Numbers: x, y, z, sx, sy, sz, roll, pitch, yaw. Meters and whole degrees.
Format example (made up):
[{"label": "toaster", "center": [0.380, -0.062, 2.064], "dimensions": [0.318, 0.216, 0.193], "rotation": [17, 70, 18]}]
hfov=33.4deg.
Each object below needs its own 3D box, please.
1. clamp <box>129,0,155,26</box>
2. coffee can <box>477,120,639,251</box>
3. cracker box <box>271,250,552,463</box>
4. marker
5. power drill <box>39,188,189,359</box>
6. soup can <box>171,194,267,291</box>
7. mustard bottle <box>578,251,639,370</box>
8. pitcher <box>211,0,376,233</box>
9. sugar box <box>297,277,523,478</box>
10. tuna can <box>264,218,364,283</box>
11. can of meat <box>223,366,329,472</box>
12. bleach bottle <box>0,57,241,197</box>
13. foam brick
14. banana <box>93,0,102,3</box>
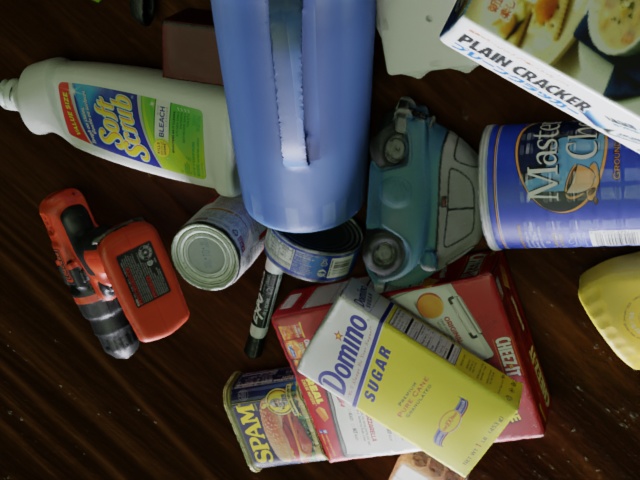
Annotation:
[{"label": "clamp", "center": [-0.131, -0.303, 0.885], "dimensions": [0.165, 0.036, 0.210], "rotation": [-20, 105, 22]}, {"label": "coffee can", "center": [0.204, -0.045, 0.842], "dimensions": [0.140, 0.102, 0.103], "rotation": [-2, 113, 21]}, {"label": "cracker box", "center": [0.085, 0.108, 0.977], "dimensions": [0.214, 0.072, 0.164], "rotation": [-13, 109, 24]}, {"label": "marker", "center": [-0.054, 0.066, 1.038], "dimensions": [0.020, 0.020, 0.121], "rotation": [21, 119, 10]}, {"label": "power drill", "center": [-0.192, 0.043, 1.006], "dimensions": [0.188, 0.057, 0.184], "rotation": [8, 125, 57]}, {"label": "soup can", "center": [-0.084, -0.005, 0.968], "dimensions": [0.068, 0.102, 0.068], "rotation": [8, 117, 17]}, {"label": "mustard bottle", "center": [0.314, 0.028, 0.861], "dimensions": [0.192, 0.058, 0.096], "rotation": [-32, 103, 29]}, {"label": "pitcher", "center": [-0.018, -0.123, 0.849], "dimensions": [0.145, 0.149, 0.243], "rotation": [29, 137, 36]}, {"label": "sugar box", "center": [0.075, 0.118, 0.916], "dimensions": [0.176, 0.048, 0.093], "rotation": [30, 120, 2]}, {"label": "tuna can", "center": [-0.006, 0.001, 0.952], "dimensions": [0.086, 0.086, 0.034], "rotation": [22, 121, 10]}, {"label": "can of meat", "center": [-0.037, 0.176, 1.062], "dimensions": [0.084, 0.057, 0.102], "rotation": [-12, 110, 22]}, {"label": "bleach bottle", "center": [-0.182, -0.110, 0.981], "dimensions": [0.251, 0.068, 0.102], "rotation": [11, 116, 18]}, {"label": "foam brick", "center": [-0.091, -0.167, 0.925], "dimensions": [0.078, 0.053, 0.051], "rotation": [10, 117, 17]}, {"label": "banana", "center": [-0.233, -0.305, 0.926], "dimensions": [0.069, 0.037, 0.198], "rotation": [-4, 116, -2]}]
